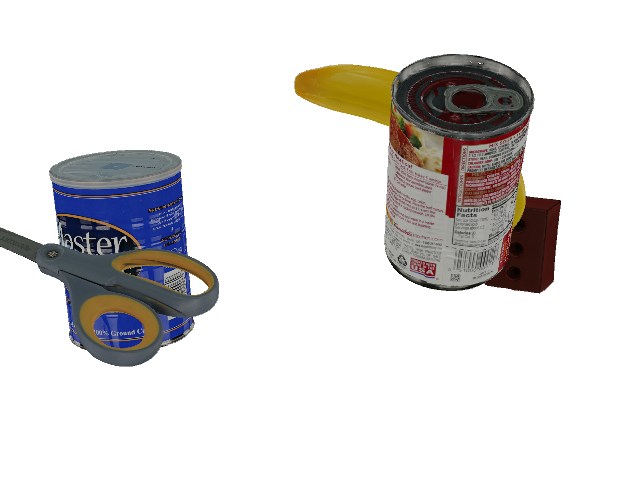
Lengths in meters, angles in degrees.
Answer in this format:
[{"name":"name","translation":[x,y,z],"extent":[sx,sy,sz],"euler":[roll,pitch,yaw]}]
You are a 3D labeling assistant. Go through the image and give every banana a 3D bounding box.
[{"name":"banana","translation":[0.075,-0.070,0.742],"extent":[0.198,0.070,0.037],"euler":[40,8,-4]}]

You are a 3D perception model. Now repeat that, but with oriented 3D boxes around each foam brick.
[{"name":"foam brick","translation":[0.180,0.002,0.951],"extent":[0.053,0.078,0.051],"euler":[8,16,24]}]

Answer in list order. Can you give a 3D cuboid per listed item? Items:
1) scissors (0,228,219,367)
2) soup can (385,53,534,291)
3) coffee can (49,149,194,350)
[{"name":"scissors","translation":[-0.162,0.026,0.644],"extent":[0.202,0.016,0.096],"euler":[9,44,11]},{"name":"soup can","translation":[0.068,-0.033,0.539],"extent":[0.068,0.102,0.068],"euler":[0,42,0]},{"name":"coffee can","translation":[-0.157,0.006,0.856],"extent":[0.103,0.140,0.103],"euler":[-2,17,1]}]
